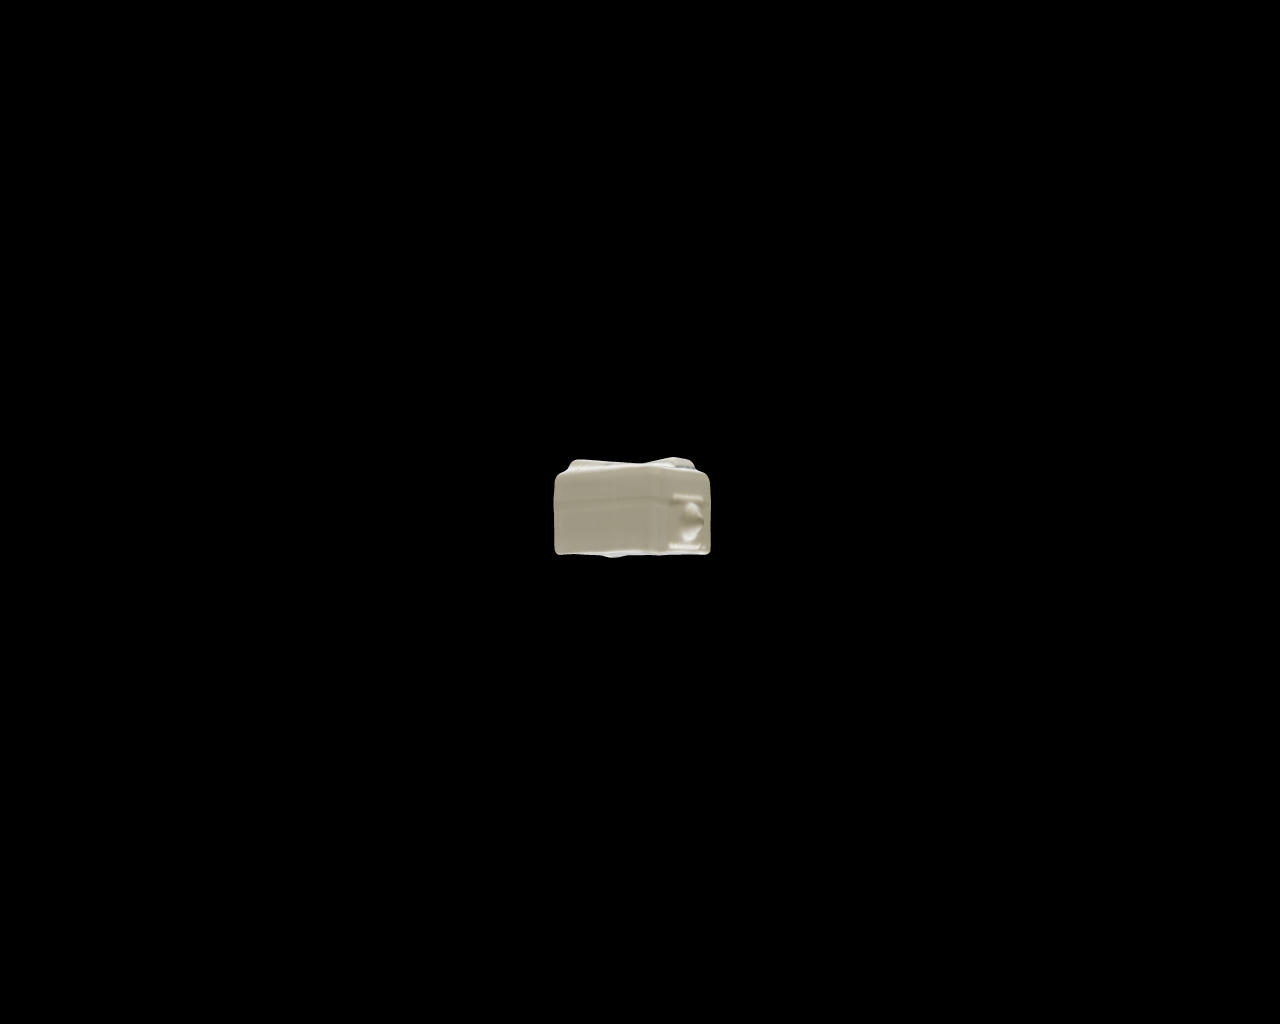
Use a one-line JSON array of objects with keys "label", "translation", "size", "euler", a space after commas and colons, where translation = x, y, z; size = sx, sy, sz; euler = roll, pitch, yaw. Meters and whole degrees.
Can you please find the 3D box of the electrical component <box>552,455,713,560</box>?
[{"label": "electrical component", "translation": [0.001, -0.003, 0.650], "size": [0.096, 0.061, 0.062], "euler": [-3, -5, 37]}]
